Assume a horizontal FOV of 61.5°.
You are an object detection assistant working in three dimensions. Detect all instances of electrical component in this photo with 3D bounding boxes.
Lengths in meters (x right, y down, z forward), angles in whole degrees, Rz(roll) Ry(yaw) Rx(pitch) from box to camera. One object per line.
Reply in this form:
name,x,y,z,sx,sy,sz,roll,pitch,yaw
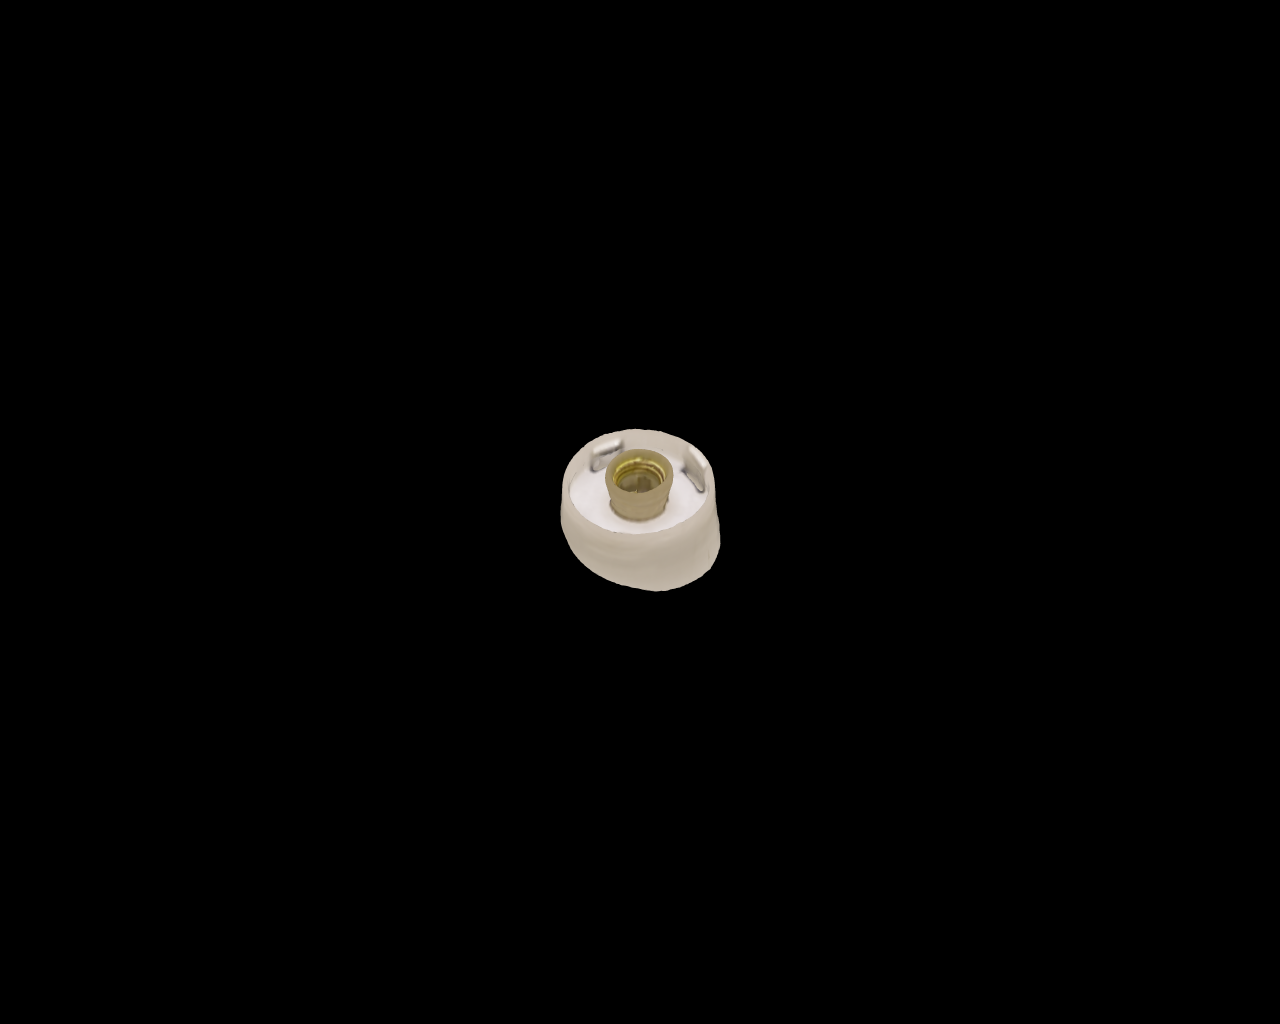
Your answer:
electrical component,0.001,-0.003,0.650,0.099,0.099,0.064,0,-44,0
